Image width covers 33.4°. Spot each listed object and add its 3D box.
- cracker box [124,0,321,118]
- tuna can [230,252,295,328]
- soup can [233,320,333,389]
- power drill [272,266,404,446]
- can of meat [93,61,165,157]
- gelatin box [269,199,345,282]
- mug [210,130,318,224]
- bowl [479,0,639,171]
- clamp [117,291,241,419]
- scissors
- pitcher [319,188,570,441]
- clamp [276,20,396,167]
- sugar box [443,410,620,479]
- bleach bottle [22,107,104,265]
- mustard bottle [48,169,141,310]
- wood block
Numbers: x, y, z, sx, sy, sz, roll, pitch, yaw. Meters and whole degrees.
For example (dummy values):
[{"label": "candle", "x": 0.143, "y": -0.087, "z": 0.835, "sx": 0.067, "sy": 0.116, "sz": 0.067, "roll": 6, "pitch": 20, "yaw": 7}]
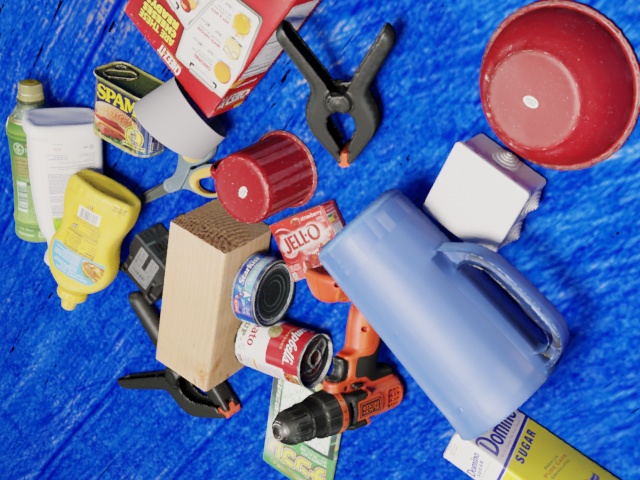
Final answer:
[{"label": "cracker box", "x": -0.099, "y": -0.264, "z": 1.142, "sx": 0.164, "sy": 0.071, "sz": 0.214, "roll": 52, "pitch": 133, "yaw": 9}, {"label": "tuna can", "x": -0.066, "y": 0.059, "z": 1.252, "sx": 0.034, "sy": 0.085, "sz": 0.086, "roll": 16, "pitch": 119, "yaw": 31}, {"label": "soup can", "x": -0.045, "y": 0.131, "z": 1.280, "sx": 0.102, "sy": 0.068, "sz": 0.068, "roll": 16, "pitch": 119, "yaw": 33}, {"label": "power drill", "x": 0.021, "y": 0.120, "z": 1.158, "sx": 0.057, "sy": 0.184, "sz": 0.188, "roll": 17, "pitch": 112, "yaw": 42}, {"label": "can of meat", "x": -0.231, "y": -0.159, "z": 1.306, "sx": 0.102, "sy": 0.057, "sz": 0.084, "roll": 30, "pitch": 128, "yaw": 25}, {"label": "gelatin box", "x": -0.008, "y": 0.002, "z": 1.217, "sx": 0.089, "sy": 0.030, "sz": 0.073, "roll": -19, "pitch": 97, "yaw": 42}, {"label": "mug", "x": -0.073, "y": -0.071, "z": 1.201, "sx": 0.117, "sy": 0.081, "sz": 0.093, "roll": 21, "pitch": 122, "yaw": 30}, {"label": "bowl", "x": 0.205, "y": -0.133, "z": 0.968, "sx": 0.162, "sy": 0.055, "sz": 0.162, "roll": 17, "pitch": 120, "yaw": 33}, {"label": "clamp", "x": -0.197, "y": 0.185, "z": 1.449, "sx": 0.210, "sy": 0.036, "sz": 0.165, "roll": 36, "pitch": 129, "yaw": 21}, {"label": "scissors", "x": -0.183, "y": -0.088, "z": 1.326, "sx": 0.202, "sy": 0.016, "sz": 0.096, "roll": -1, "pitch": 107, "yaw": 38}, {"label": "pitcher", "x": 0.120, "y": 0.064, "z": 1.054, "sx": 0.149, "sy": 0.145, "sz": 0.243, "roll": -42, "pitch": 89, "yaw": 0}, {"label": "clamp", "x": 0.030, "y": -0.153, "z": 1.094, "sx": 0.120, "sy": 0.039, "sz": 0.171, "roll": 1, "pitch": 132, "yaw": 24}, {"label": "sugar box", "x": 0.225, "y": 0.240, "z": 1.097, "sx": 0.176, "sy": 0.093, "sz": 0.048, "roll": 35, "pitch": 127, "yaw": 21}, {"label": "bleach bottle", "x": -0.339, "y": -0.049, "z": 1.414, "sx": 0.068, "sy": 0.102, "sz": 0.251, "roll": -123, "pitch": 35, "yaw": -52}, {"label": "mustard bottle", "x": -0.301, "y": 0.011, "z": 1.379, "sx": 0.096, "sy": 0.058, "sz": 0.192, "roll": 29, "pitch": 117, "yaw": 9}, {"label": "wood block", "x": -0.131, "y": 0.067, "z": 1.306, "sx": 0.091, "sy": 0.090, "sz": 0.206, "roll": 28, "pitch": 126, "yaw": 26}]
